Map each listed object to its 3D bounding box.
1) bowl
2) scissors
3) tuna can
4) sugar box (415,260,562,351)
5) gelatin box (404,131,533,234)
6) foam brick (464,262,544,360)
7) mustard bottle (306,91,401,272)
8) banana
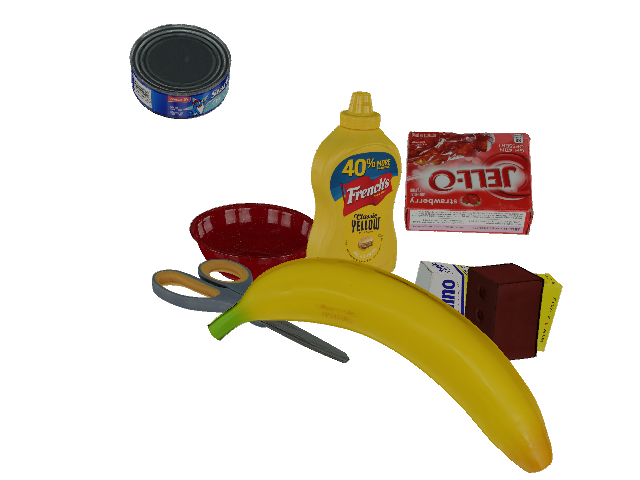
[{"bbox_3d":[-0.082,0.009,1.322,0.162,0.055,0.162,3,25,-2],"label":"bowl"},{"bbox_3d":[-0.048,0.054,0.903,0.202,0.016,0.096,16,26,22],"label":"scissors"},{"bbox_3d":[-0.120,-0.145,0.918,0.086,0.086,0.034,0,-37,-8],"label":"tuna can"},{"bbox_3d":[0.199,0.081,1.303,0.176,0.093,0.048,5,19,-19],"label":"sugar box"},{"bbox_3d":[0.105,-0.042,0.762,0.089,0.073,0.030,2,-37,6],"label":"gelatin box"},{"bbox_3d":[0.167,0.066,0.984,0.051,0.078,0.053,-6,18,-24],"label":"foam brick"},{"bbox_3d":[0.036,-0.056,1.089,0.096,0.192,0.058,-6,20,-26],"label":"mustard bottle"},{"bbox_3d":[0.041,0.056,0.577,0.198,0.070,0.037,22,12,9],"label":"banana"}]
